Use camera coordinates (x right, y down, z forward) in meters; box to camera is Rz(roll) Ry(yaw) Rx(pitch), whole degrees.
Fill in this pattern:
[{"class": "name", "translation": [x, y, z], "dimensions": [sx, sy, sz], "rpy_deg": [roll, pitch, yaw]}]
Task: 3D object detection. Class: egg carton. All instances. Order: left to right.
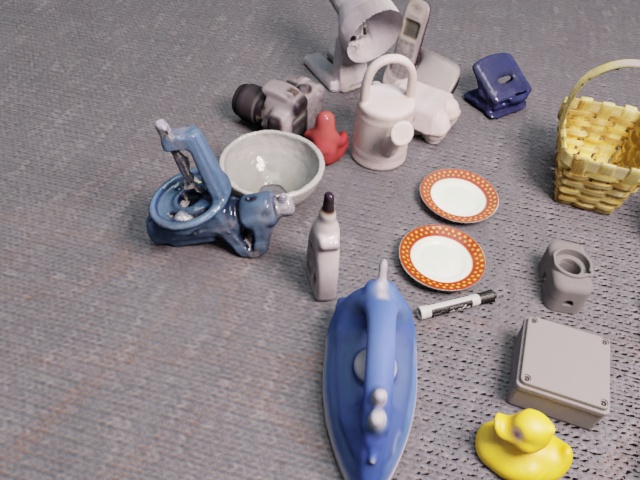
[{"class": "egg carton", "translation": [0.182, -0.243, 1.074], "dimensions": [0.150, 0.069, 0.107], "rpy_deg": [25, 51, 17]}]

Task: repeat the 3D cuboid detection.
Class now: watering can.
[{"class": "watering can", "translation": [0.114, -0.216, 0.959], "dimensions": [0.101, 0.194, 0.172], "rpy_deg": [-24, 54, -24]}]

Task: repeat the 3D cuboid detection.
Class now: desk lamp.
[{"class": "desk lamp", "translation": [0.055, -0.397, 1.106], "dimensions": [0.118, 0.214, 0.202], "rpy_deg": [-22, 53, -23]}]

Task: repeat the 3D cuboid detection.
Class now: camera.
[{"class": "camera", "translation": [-0.079, -0.250, 1.037], "dimensions": [0.136, 0.101, 0.143], "rpy_deg": [25, 51, 18]}]

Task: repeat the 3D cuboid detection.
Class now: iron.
[{"class": "iron", "translation": [0.063, 0.153, 0.653], "dimensions": [0.118, 0.141, 0.258], "rpy_deg": [5, 47, 0]}]

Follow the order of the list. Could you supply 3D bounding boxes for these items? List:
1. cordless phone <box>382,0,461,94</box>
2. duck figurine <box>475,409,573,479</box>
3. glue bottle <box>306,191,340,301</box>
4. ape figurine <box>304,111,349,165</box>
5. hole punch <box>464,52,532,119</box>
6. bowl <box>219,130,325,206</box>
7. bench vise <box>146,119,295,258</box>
[{"class": "cordless phone", "translation": [0.203, -0.356, 1.100], "dimensions": [0.147, 0.185, 0.094], "rpy_deg": [30, 52, 21]}, {"class": "duck figurine", "translation": [0.234, 0.223, 0.640], "dimensions": [0.104, 0.086, 0.077], "rpy_deg": [14, 48, 9]}, {"class": "glue bottle", "translation": [0.007, 0.003, 0.764], "dimensions": [0.037, 0.173, 0.078], "rpy_deg": [-7, 48, -10]}, {"class": "ape figurine", "translation": [0.010, -0.182, 0.989], "dimensions": [0.077, 0.092, 0.076], "rpy_deg": [15, 48, 10]}, {"class": "hole punch", "translation": [0.358, -0.307, 1.133], "dimensions": [0.109, 0.091, 0.101], "rpy_deg": [-23, 53, -23]}, {"class": "bowl", "translation": [-0.076, -0.099, 0.917], "dimensions": [0.167, 0.075, 0.167], "rpy_deg": [2, 47, -2]}, {"class": "bench vise", "translation": [-0.144, -0.078, 0.793], "dimensions": [0.208, 0.220, 0.121], "rpy_deg": [-10, 49, -14]}]
